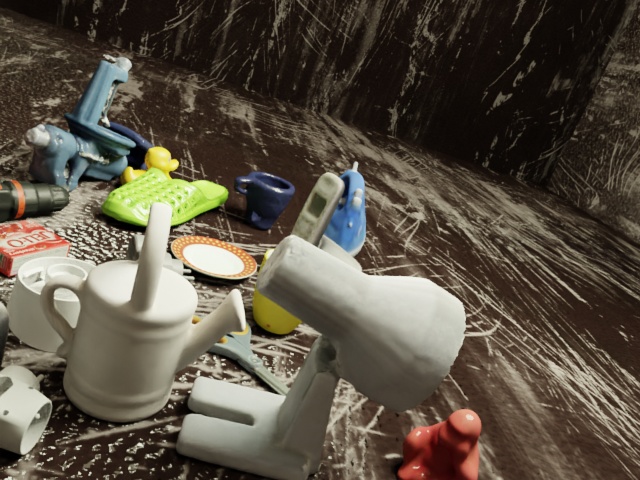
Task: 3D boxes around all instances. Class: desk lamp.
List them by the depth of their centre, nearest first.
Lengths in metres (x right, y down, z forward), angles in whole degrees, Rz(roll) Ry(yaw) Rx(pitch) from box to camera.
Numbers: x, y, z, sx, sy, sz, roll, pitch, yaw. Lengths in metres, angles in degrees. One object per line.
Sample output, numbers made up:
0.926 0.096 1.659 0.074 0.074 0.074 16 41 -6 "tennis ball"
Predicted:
0.000 0.110 0.519 0.203 0.213 0.118 17 20 -10 "desk lamp"

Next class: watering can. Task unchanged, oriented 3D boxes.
-0.157 0.059 0.526 0.173 0.194 0.100 6 24 -36 "watering can"

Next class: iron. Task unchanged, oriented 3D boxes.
0.057 -0.066 1.153 0.119 0.141 0.258 18 20 -9 "iron"

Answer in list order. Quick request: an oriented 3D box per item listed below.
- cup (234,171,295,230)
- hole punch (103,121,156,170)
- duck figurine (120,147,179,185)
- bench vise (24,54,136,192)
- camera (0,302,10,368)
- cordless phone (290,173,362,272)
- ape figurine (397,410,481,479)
-0.113 -0.070 1.061 0.118 0.095 0.091 6 24 -36 "cup"
-0.359 -0.176 1.100 0.108 0.091 0.101 26 20 15 "hole punch"
-0.303 -0.127 1.035 0.105 0.086 0.077 0 28 -45 "duck figurine"
-0.369 -0.189 0.931 0.121 0.220 0.207 20 19 -2 "bench vise"
-0.352 0.061 0.464 0.143 0.101 0.137 26 20 15 "camera"
0.008 0.003 0.853 0.094 0.185 0.147 -1 28 -46 "cordless phone"
0.129 0.208 0.571 0.076 0.092 0.077 4 25 -39 "ape figurine"
